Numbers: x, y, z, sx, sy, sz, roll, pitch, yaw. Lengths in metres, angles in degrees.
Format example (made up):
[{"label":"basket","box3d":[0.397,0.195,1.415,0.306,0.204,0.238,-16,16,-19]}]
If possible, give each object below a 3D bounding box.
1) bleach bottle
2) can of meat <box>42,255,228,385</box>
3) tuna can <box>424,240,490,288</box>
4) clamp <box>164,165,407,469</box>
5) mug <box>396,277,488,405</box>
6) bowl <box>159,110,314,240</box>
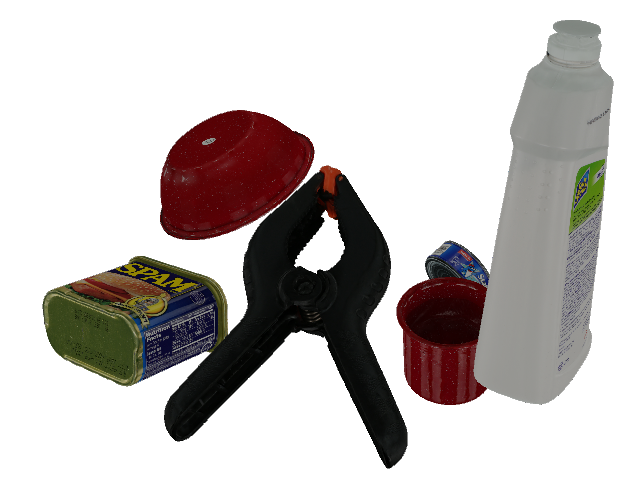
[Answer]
[{"label":"bleach bottle","box3d":[0.151,-0.020,0.692,0.068,0.251,0.102,17,34,25]},{"label":"can of meat","box3d":[-0.130,0.055,0.743,0.102,0.057,0.083,15,24,36]},{"label":"tuna can","box3d":[0.167,0.044,1.291,0.033,0.086,0.086,-39,14,-18]},{"label":"clamp","box3d":[0.002,0.039,0.554,0.120,0.171,0.039,16,-28,10]},{"label":"mug","box3d":[0.117,0.085,0.968,0.093,0.081,0.117,0,39,7]},{"label":"bowl","box3d":[-0.090,-0.072,0.989,0.162,0.055,0.162,-21,32,14]}]
